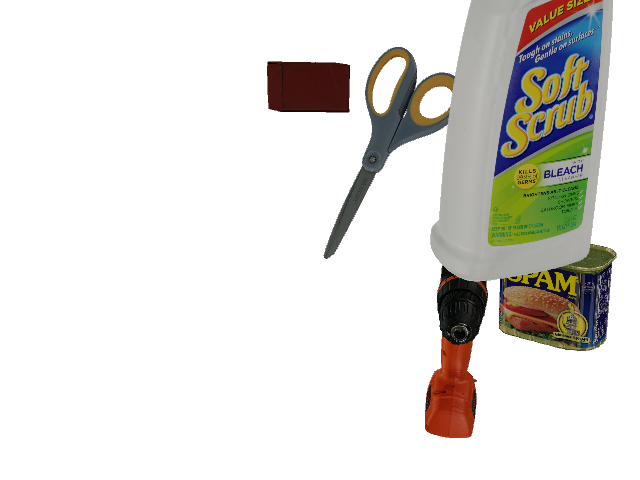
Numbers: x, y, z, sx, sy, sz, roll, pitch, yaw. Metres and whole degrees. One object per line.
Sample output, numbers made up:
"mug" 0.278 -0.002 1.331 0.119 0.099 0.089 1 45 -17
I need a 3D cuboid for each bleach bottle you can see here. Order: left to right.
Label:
"bleach bottle" 0.120 -0.103 0.630 0.102 0.251 0.068 -10 29 -14

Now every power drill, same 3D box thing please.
"power drill" 0.148 0.116 1.149 0.057 0.188 0.184 8 25 8

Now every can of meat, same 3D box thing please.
"can of meat" 0.210 0.046 0.961 0.102 0.084 0.057 14 26 35

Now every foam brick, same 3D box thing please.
"foam brick" -0.013 -0.163 1.134 0.078 0.051 0.053 -2 12 -19

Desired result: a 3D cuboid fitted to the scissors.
"scissors" 0.067 -0.075 0.943 0.096 0.202 0.016 8 -12 15
